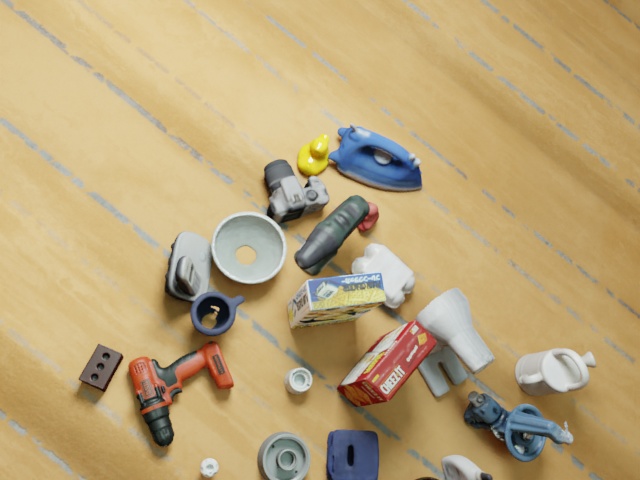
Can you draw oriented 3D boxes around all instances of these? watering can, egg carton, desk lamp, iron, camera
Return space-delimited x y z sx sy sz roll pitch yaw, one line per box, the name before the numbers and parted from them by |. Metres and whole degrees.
watering can | 0.547 0.296 1.310 0.173 0.194 0.101 -36 84 -22
egg carton | 0.149 0.083 1.342 0.150 0.069 0.107 42 67 1
desk lamp | 0.283 0.224 1.253 0.118 0.213 0.203 -27 80 -21
iron | 0.160 -0.205 1.402 0.258 0.141 0.119 21 68 -7
camera | -0.064 -0.125 1.337 0.143 0.100 0.137 -18 77 -20

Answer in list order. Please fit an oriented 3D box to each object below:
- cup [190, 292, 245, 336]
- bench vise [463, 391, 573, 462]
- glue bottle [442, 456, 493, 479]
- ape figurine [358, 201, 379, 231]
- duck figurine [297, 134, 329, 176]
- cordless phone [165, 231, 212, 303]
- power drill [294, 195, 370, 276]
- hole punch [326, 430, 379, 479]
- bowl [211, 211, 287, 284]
cup | -0.216 0.156 1.206 0.118 0.095 0.091 -28 81 -21
bench vise | 0.418 0.403 1.226 0.207 0.219 0.121 19 68 -8
glue bottle | 0.312 0.492 1.193 0.037 0.173 0.078 -10 75 -17
ape figurine | 0.111 -0.064 1.369 0.076 0.092 0.078 0 72 -15
duck figurine | -0.009 -0.212 1.389 0.077 0.086 0.105 31 67 -3
cordless phone | -0.268 0.044 1.181 0.094 0.185 0.147 6 71 -13
power drill | 0.012 0.004 1.256 0.075 0.208 0.230 42 67 2
hole punch | 0.066 0.450 1.186 0.101 0.091 0.108 6 71 -13
bowl | -0.160 0.025 1.276 0.168 0.074 0.167 5 71 -13
